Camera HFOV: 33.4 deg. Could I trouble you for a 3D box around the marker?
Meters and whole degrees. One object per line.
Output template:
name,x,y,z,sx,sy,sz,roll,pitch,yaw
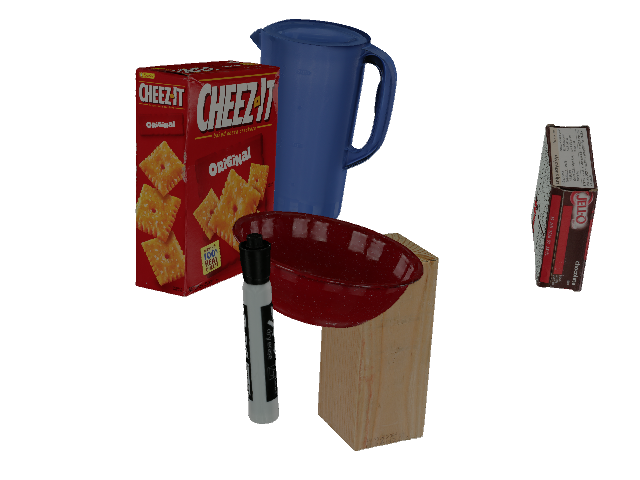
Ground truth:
marker,-0.037,0.053,0.637,0.020,0.121,0.020,-1,22,0

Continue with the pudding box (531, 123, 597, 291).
pudding box,0.190,-0.028,0.834,0.039,0.090,0.113,5,32,5

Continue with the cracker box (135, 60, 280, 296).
cracker box,-0.110,-0.067,1.069,0.072,0.214,0.163,11,16,27

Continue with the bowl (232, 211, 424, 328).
bowl,0.002,0.029,0.883,0.162,0.055,0.162,11,18,-4

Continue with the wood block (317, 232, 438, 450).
wood block,0.059,0.106,1.140,0.090,0.206,0.091,-7,22,-25

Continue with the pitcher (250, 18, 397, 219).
pitcher,-0.007,-0.142,1.312,0.144,0.243,0.149,-6,26,-24
